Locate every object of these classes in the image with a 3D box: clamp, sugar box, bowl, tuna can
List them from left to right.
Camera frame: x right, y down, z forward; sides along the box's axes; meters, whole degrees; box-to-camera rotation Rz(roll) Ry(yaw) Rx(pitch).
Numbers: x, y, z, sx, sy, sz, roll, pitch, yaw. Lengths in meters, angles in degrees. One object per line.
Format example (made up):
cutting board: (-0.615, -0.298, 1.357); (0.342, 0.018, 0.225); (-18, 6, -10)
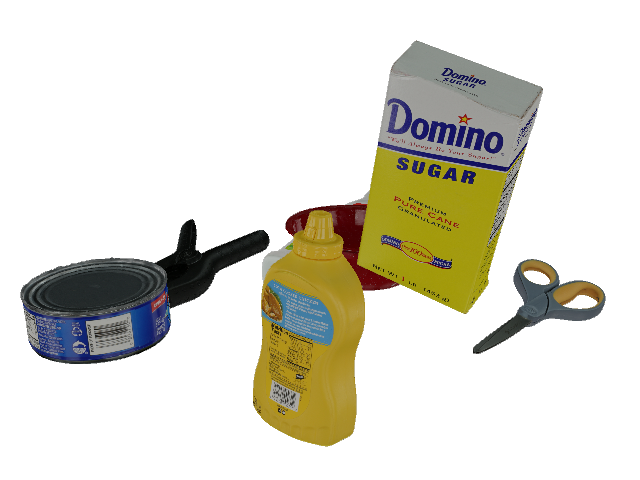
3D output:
tuna can: (-0.132, 0.041, 0.634); (0.086, 0.034, 0.086); (-3, 20, 1)
clamp: (-0.137, 0.028, 1.220); (0.120, 0.039, 0.171); (-2, 33, 25)
bowl: (0.044, 0.011, 1.095); (0.162, 0.055, 0.162); (2, 17, -1)
sugar box: (0.083, -0.039, 0.726); (0.093, 0.176, 0.048); (24, 47, 18)

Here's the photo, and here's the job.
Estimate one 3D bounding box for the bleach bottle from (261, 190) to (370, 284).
bleach bottle: (0.036, -0.005, 1.327); (0.103, 0.068, 0.250); (16, 36, 26)

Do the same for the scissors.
scissors: (0.180, 0.056, 0.971); (0.201, 0.016, 0.096); (-9, 37, -38)

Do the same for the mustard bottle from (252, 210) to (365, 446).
mustard bottle: (-0.008, 0.068, 0.888); (0.096, 0.192, 0.058); (21, 25, 39)
